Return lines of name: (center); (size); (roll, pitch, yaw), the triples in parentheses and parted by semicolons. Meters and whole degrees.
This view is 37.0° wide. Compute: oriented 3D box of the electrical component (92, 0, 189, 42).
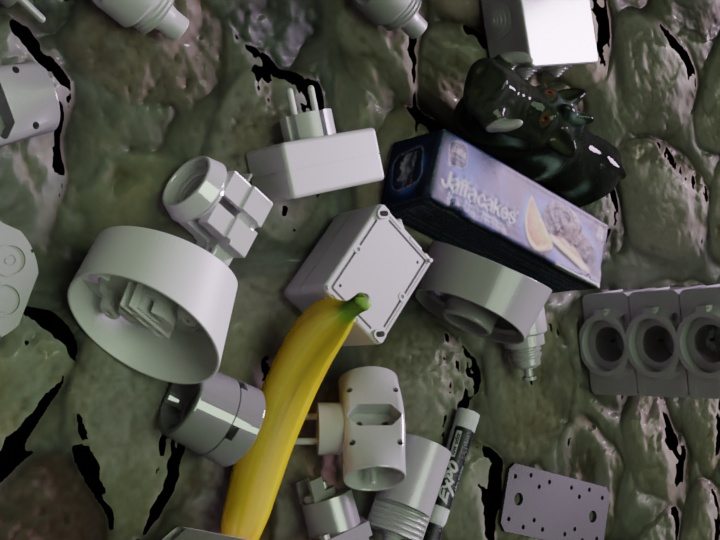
electrical component: (-0.137, -0.171, 0.681); (0.062, 0.043, 0.043); (37, 65, -32)

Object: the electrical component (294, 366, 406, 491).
electrical component: (-0.010, 0.111, 0.756); (0.079, 0.043, 0.077); (0, 56, -7)

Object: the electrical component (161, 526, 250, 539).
electrical component: (-0.109, 0.209, 0.634); (0.109, 0.109, 0.056); (-39, 108, -34)

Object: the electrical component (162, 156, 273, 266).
electrical component: (-0.095, -0.042, 0.704); (0.055, 0.048, 0.066); (43, 61, -36)

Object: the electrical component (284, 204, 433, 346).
electrical component: (0.000, 0.000, 0.766); (0.061, 0.061, 0.096); (47, 60, -24)

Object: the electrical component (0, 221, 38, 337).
electrical component: (-0.223, 0.005, 0.595); (0.080, 0.051, 0.080); (4, 84, -38)

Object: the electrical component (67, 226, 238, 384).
electrical component: (-0.124, 0.019, 0.646); (0.099, 0.099, 0.064); (33, 61, -32)

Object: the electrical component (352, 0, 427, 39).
electrical component: (0.025, -0.201, 0.813); (0.062, 0.043, 0.043); (40, 64, -31)

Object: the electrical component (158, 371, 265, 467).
electrical component: (-0.096, 0.091, 0.688); (0.047, 0.055, 0.055); (31, 68, -29)

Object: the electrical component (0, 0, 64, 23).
electrical component: (-0.208, -0.179, 0.625); (0.079, 0.044, 0.077); (45, 61, -26)

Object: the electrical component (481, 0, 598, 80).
electrical component: (0.149, -0.212, 0.909); (0.100, 0.048, 0.099); (-12, 94, -39)

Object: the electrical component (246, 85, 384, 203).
electrical component: (-0.035, -0.091, 0.754); (0.083, 0.047, 0.075); (-15, 96, -38)

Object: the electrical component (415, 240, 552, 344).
electrical component: (0.093, 0.014, 0.819); (0.099, 0.099, 0.064); (35, 73, -32)

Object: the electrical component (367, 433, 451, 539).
electrical component: (0.034, 0.166, 0.792); (0.043, 0.043, 0.081); (34, 66, -32)

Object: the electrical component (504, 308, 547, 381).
electrical component: (0.134, 0.051, 0.882); (0.040, 0.040, 0.078); (-11, 93, -39)

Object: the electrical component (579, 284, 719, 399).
electrical component: (0.267, 0.060, 0.917); (0.062, 0.150, 0.089); (-6, 91, -40)

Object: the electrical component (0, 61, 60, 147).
electrical component: (-0.221, -0.106, 0.609); (0.077, 0.043, 0.079); (-25, 102, -37)
